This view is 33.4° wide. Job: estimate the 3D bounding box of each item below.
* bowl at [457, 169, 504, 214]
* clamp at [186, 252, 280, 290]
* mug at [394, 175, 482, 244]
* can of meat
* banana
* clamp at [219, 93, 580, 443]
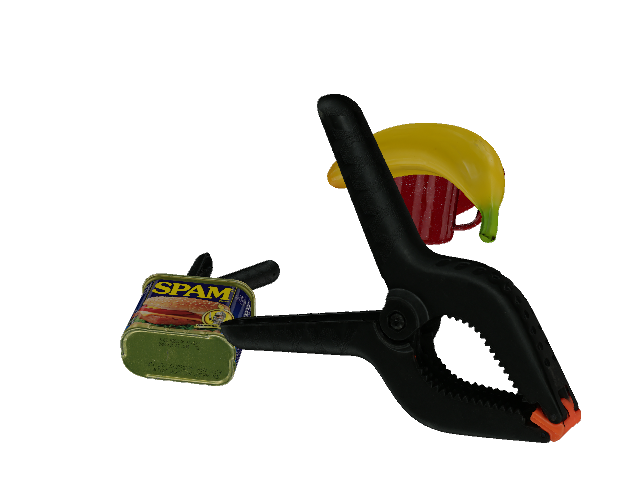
[{"bbox_3d":[0.124,-0.070,1.211,0.162,0.055,0.162,8,26,-4],"label":"bowl"},{"bbox_3d":[-0.126,0.059,1.148,0.120,0.039,0.171,-6,25,35],"label":"clamp"},{"bbox_3d":[0.102,-0.042,1.012,0.117,0.081,0.093,9,12,16],"label":"mug"},{"bbox_3d":[-0.112,0.076,0.909,0.102,0.057,0.084,5,30,5],"label":"can of meat"},{"bbox_3d":[0.071,-0.054,0.762,0.037,0.069,0.198,42,-10,-31],"label":"banana"},{"bbox_3d":[0.048,0.029,0.566,0.210,0.165,0.036,29,24,26],"label":"clamp"}]
